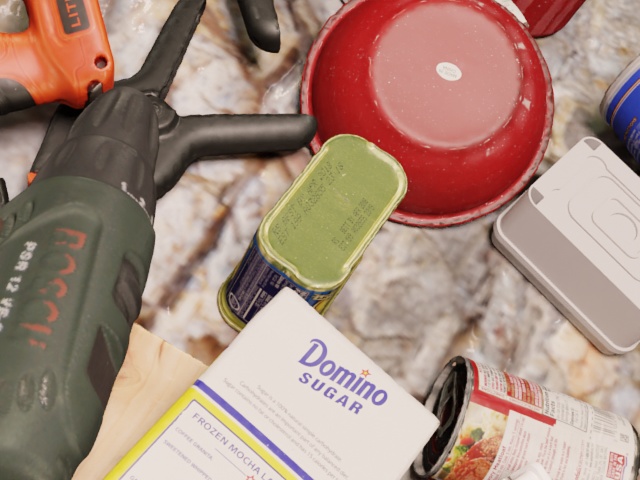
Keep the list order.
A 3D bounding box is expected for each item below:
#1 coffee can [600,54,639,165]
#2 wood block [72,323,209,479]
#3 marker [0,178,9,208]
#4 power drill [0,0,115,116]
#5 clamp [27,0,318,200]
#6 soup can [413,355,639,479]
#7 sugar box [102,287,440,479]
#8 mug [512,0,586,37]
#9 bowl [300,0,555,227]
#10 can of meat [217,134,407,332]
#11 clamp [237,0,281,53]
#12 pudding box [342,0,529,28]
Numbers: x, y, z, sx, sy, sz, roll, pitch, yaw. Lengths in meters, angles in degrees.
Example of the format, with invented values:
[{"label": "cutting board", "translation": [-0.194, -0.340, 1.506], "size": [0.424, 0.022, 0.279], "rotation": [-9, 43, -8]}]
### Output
[{"label": "coffee can", "translation": [0.259, -0.057, 0.674], "size": [0.102, 0.103, 0.140], "rotation": [-18, 64, -26]}, {"label": "wood block", "translation": [-0.103, 0.153, 0.465], "size": [0.091, 0.090, 0.206], "rotation": [30, 57, -2]}, {"label": "marker", "translation": [-0.161, 0.018, 0.559], "size": [0.020, 0.020, 0.121], "rotation": [-12, 68, -24]}, {"label": "power drill", "translation": [-0.211, -0.117, 0.547], "size": [0.187, 0.057, 0.184], "rotation": [-16, 90, -13]}, {"label": "clamp", "translation": [-0.086, -0.062, 0.615], "size": [0.120, 0.039, 0.171], "rotation": [38, 64, 13]}, {"label": "soup can", "translation": [0.109, 0.110, 0.571], "size": [0.102, 0.069, 0.068], "rotation": [21, 59, -7]}, {"label": "sugar box", "translation": [-0.037, 0.110, 0.431], "size": [0.093, 0.048, 0.176], "rotation": [42, 54, 5]}, {"label": "mug", "translation": [0.148, -0.205, 0.742], "size": [0.093, 0.082, 0.117], "rotation": [-31, 76, -29]}, {"label": "bowl", "translation": [0.070, -0.091, 0.641], "size": [0.162, 0.055, 0.162], "rotation": [1, 81, -5]}, {"label": "can of meat", "translation": [-0.004, 0.001, 0.582], "size": [0.057, 0.084, 0.102], "rotation": [35, 58, 2]}, {"label": "clamp", "translation": [-0.054, -0.218, 0.682], "size": [0.210, 0.036, 0.164], "rotation": [34, 63, 6]}, {"label": "pudding box", "translation": [0.073, -0.161, 0.720], "size": [0.089, 0.039, 0.113], "rotation": [-29, 72, -26]}]
